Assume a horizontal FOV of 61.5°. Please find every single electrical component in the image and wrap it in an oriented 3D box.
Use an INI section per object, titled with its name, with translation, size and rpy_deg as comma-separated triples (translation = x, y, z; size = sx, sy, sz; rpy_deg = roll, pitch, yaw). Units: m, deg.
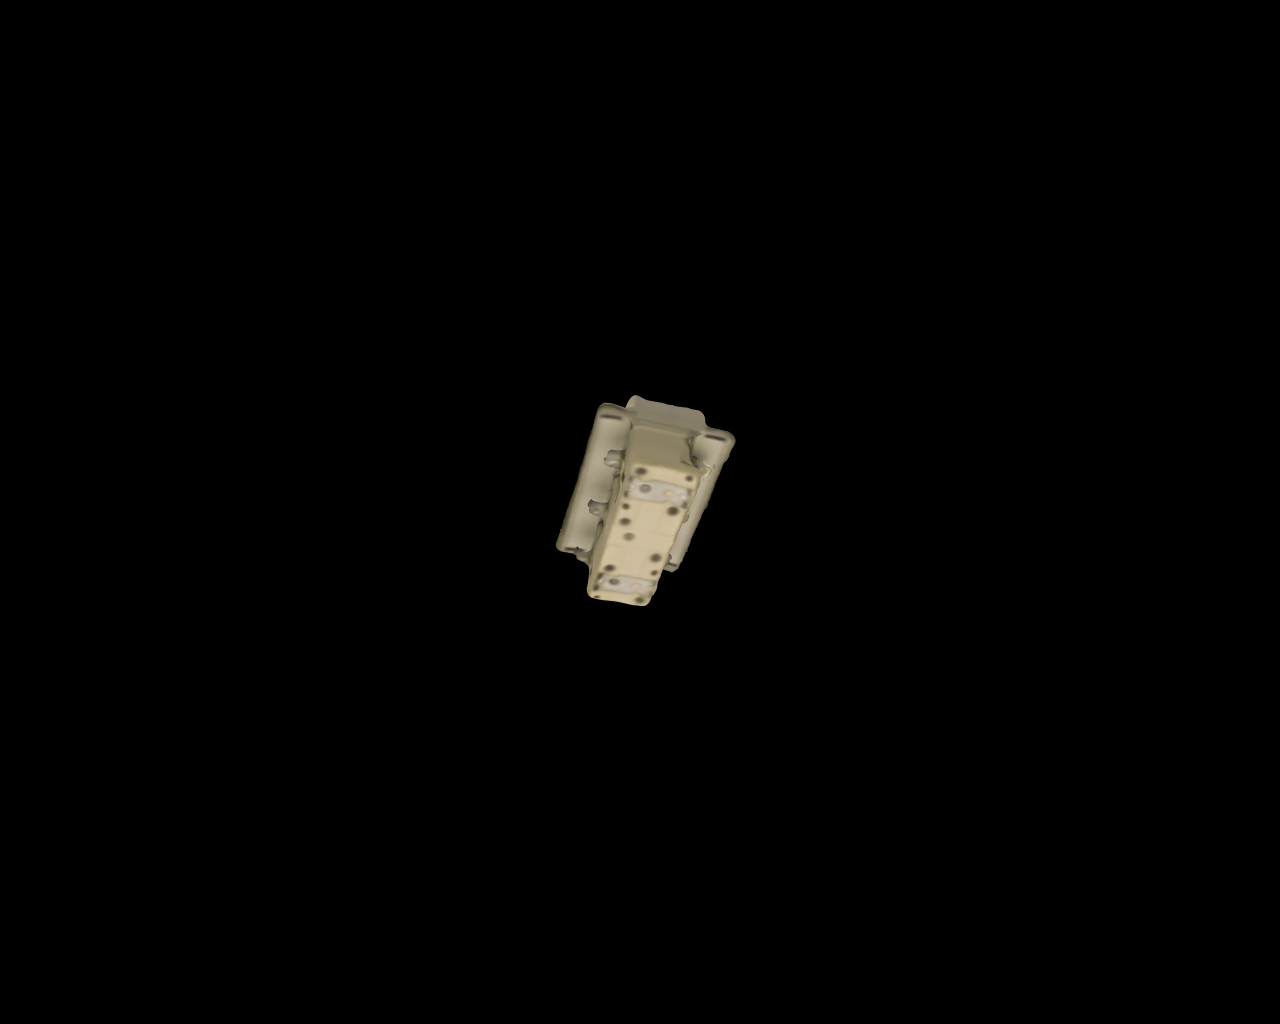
[electrical component]
translation = 0.001, -0.003, 0.650
size = 0.079, 0.063, 0.121
rpy_deg = 11, -47, -11
